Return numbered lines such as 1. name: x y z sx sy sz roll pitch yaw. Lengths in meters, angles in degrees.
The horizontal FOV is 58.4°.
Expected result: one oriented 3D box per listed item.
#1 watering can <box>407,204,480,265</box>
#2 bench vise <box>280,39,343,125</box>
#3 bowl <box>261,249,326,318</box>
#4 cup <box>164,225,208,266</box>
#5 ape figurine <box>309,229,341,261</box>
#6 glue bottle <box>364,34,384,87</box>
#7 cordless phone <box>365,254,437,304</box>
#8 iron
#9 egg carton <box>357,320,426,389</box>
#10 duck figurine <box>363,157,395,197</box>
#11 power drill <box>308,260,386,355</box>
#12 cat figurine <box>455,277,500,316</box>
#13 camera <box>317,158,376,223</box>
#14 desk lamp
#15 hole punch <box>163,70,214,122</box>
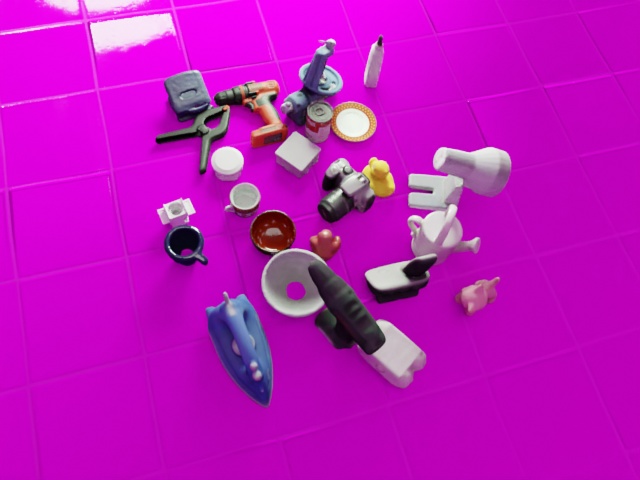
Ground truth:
1. watering can: 0.299 -0.017 1.380 0.173 0.194 0.101 6 66 -4
2. bench vise: -0.011 -0.408 1.499 0.121 0.220 0.207 25 67 5
3. bowl: -0.056 0.111 1.351 0.167 0.075 0.167 2 67 -5
4. cup: -0.304 0.030 1.347 0.117 0.095 0.092 38 68 10
5. ape figurine: 0.013 0.005 1.395 0.078 0.092 0.076 18 66 2
6. glue bottle: 0.154 -0.504 1.584 0.037 0.173 0.078 4 66 -4
7. cordless phone: 0.190 0.073 1.334 0.148 0.185 0.094 -15 69 -12
8. iron: -0.163 0.236 1.249 0.119 0.141 0.258 -22 71 -15
9. egg carton: 0.163 0.261 1.314 0.150 0.069 0.107 40 69 11
10. duck figurine: 0.158 -0.168 1.488 0.078 0.086 0.104 -30 73 -17
11. power drill: 0.046 0.164 1.267 0.076 0.208 0.229 -38 76 -19
12. cat figurine: 0.379 0.130 1.368 0.128 0.118 0.067 -32 74 -18
13. camera: 0.051 -0.120 1.447 0.137 0.101 0.143 -38 76 -19
14. desk lamp: 0.344 -0.155 1.433 0.203 0.213 0.118 4 66 -4
15. hole punch: -0.348 -0.384 1.521 0.109 0.091 0.101 -24 71 -15
